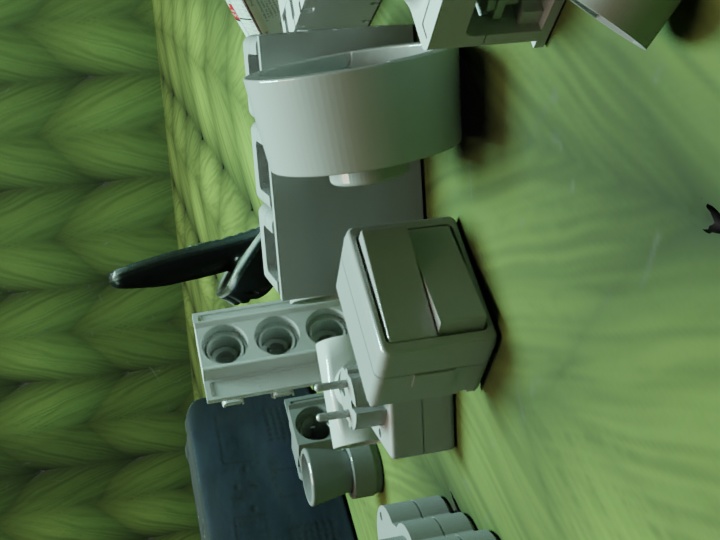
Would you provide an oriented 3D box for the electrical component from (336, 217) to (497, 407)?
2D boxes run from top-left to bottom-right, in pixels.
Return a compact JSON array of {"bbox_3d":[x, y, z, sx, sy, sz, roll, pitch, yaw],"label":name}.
[{"bbox_3d":[0.026,0.013,0.565,0.061,0.062,0.096,101,157,-53],"label":"electrical component"}]

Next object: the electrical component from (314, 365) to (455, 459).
[{"bbox_3d":[0.011,0.072,0.628,0.047,0.077,0.065,-133,38,-68],"label":"electrical component"}]

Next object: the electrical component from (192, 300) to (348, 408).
[{"bbox_3d":[-0.066,0.066,0.855,0.063,0.121,0.078,98,160,-55],"label":"electrical component"}]

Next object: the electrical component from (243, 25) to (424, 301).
[{"bbox_3d":[-0.015,-0.066,0.637,0.062,0.089,0.150,-140,45,-71],"label":"electrical component"}]

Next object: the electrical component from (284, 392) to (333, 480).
[{"bbox_3d":[-0.040,0.153,0.964,0.063,0.042,0.081,94,163,-46],"label":"electrical component"}]

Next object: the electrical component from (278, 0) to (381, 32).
[{"bbox_3d":[-0.022,-0.183,0.687,0.089,0.050,0.055,136,126,-74],"label":"electrical component"}]

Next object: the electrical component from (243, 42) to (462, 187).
[{"bbox_3d":[0.000,-0.076,0.540,0.108,0.108,0.060,-138,37,-70],"label":"electrical component"}]

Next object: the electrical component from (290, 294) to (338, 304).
[{"bbox_3d":[-0.029,-0.008,0.803,0.095,0.054,0.059,149,113,-76],"label":"electrical component"}]

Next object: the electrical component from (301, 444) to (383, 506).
[{"bbox_3d":[-0.014,0.155,0.828,0.045,0.055,0.045,173,90,-77],"label":"electrical component"}]

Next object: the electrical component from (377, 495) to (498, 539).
[{"bbox_3d":[0.029,0.170,0.614,0.138,0.074,0.052,-178,81,-77],"label":"electrical component"}]

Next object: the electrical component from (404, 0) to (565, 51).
[{"bbox_3d":[0.034,-0.193,0.426,0.105,0.060,0.186,107,152,-61],"label":"electrical component"}]

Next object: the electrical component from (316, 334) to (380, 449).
[{"bbox_3d":[-0.001,0.083,0.758,0.079,0.043,0.077,127,134,-71],"label":"electrical component"}]
